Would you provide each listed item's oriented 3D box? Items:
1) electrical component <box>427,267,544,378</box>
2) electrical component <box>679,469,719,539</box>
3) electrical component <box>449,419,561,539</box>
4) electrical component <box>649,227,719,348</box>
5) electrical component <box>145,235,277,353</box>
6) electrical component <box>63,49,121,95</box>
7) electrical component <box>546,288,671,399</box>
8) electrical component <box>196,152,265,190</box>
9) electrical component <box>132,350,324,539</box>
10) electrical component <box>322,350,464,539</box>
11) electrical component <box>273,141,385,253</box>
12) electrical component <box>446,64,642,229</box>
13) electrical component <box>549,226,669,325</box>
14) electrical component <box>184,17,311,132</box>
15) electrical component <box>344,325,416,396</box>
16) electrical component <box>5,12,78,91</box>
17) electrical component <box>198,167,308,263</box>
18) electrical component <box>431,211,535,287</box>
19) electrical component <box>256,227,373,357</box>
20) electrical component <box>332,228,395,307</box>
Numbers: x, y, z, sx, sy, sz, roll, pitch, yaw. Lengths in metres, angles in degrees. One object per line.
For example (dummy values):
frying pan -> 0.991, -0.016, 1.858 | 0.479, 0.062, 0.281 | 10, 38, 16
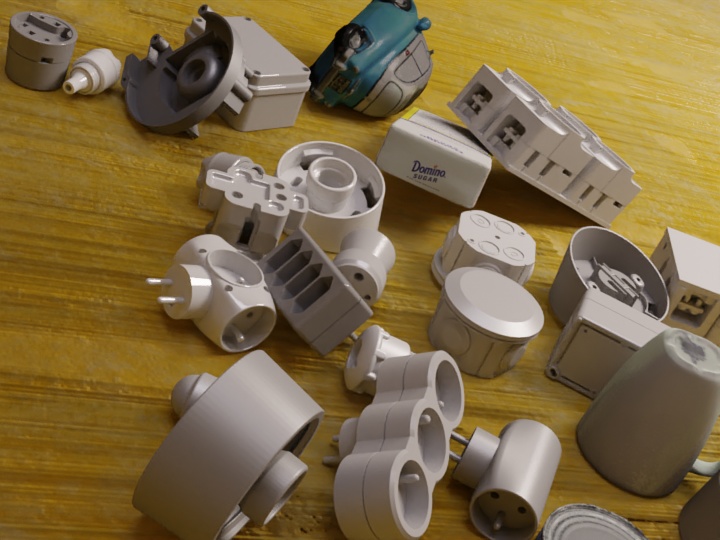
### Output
electrical component -> 0.094, 0.039, 0.817 | 0.080, 0.051, 0.080 | 16, 33, -11
electrical component -> 0.280, 0.175, 0.728 | 0.108, 0.060, 0.108 | 16, 33, -11
electrical component -> 0.085, 0.127, 0.691 | 0.079, 0.044, 0.077 | 28, 33, 7
electrical component -> 0.332, 0.033, 0.961 | 0.150, 0.061, 0.089 | 20, 33, -5
electrical component -> -0.107, 0.015, 0.729 | 0.079, 0.044, 0.077 | 3, 37, -43
electrical component -> -0.233, -0.166, 0.924 | 0.035, 0.035, 0.061 | 27, 35, 6
electrical component -> 0.203, 0.066, 0.835 | 0.096, 0.061, 0.061 | 28, 33, 7
electrical component -> -0.094, -0.068, 0.850 | 0.062, 0.043, 0.043 | 13, 27, 26
electrical component -> -0.063, 0.104, 0.581 | 0.060, 0.108, 0.108 | 37, 35, 10
electrical component -> 0.012, 0.108, 0.665 | 0.074, 0.052, 0.138 | -10, 33, 28
electrical component -> -0.028, -0.058, 0.890 | 0.099, 0.064, 0.099 | 9, 47, -9
electrical component -> 0.183, -0.119, 1.028 | 0.186, 0.060, 0.105 | 21, 25, -46
electrical component -> 0.210, 0.018, 0.905 | 0.099, 0.064, 0.099 | 16, 33, -11
electrical component -> -0.109, -0.186, 1.006 | 0.078, 0.057, 0.113 | -14, 48, -43
electrical component -> 0.023, 0.069, 0.738 | 0.062, 0.048, 0.048 | 25, 32, -14
electrical component -> -0.273, -0.185, 0.914 | 0.055, 0.047, 0.055 | 16, 34, -11
electrical component -> -0.085, -0.036, 0.809 | 0.078, 0.057, 0.058 | 15, 33, -13
electrical component -> 0.104, -0.008, 0.889 | 0.080, 0.051, 0.080 | 16, 34, -11
electrical component -> -0.025, 0.025, 0.762 | 0.075, 0.047, 0.083 | 49, 0, -41
electrical component -> 0.000, 0.000, 0.820 | 0.045, 0.045, 0.055 | 24, 33, 1
